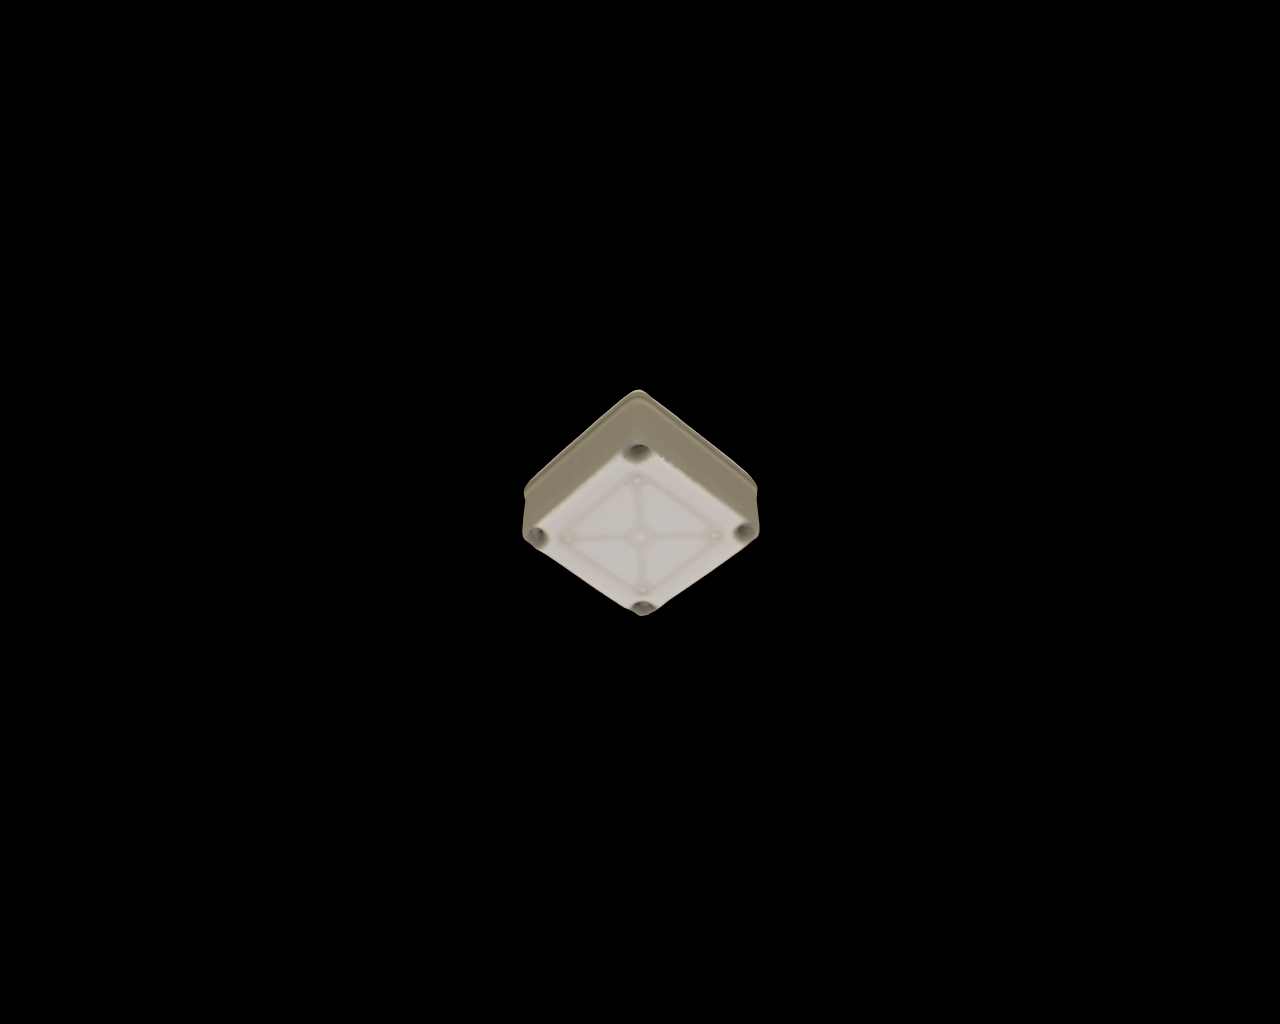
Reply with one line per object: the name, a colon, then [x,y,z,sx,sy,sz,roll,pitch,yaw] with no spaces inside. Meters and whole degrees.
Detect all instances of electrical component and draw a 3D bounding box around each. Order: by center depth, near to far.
electrical component: [0.001,-0.003,0.650,0.108,0.056,0.108,36,-58,-27]
